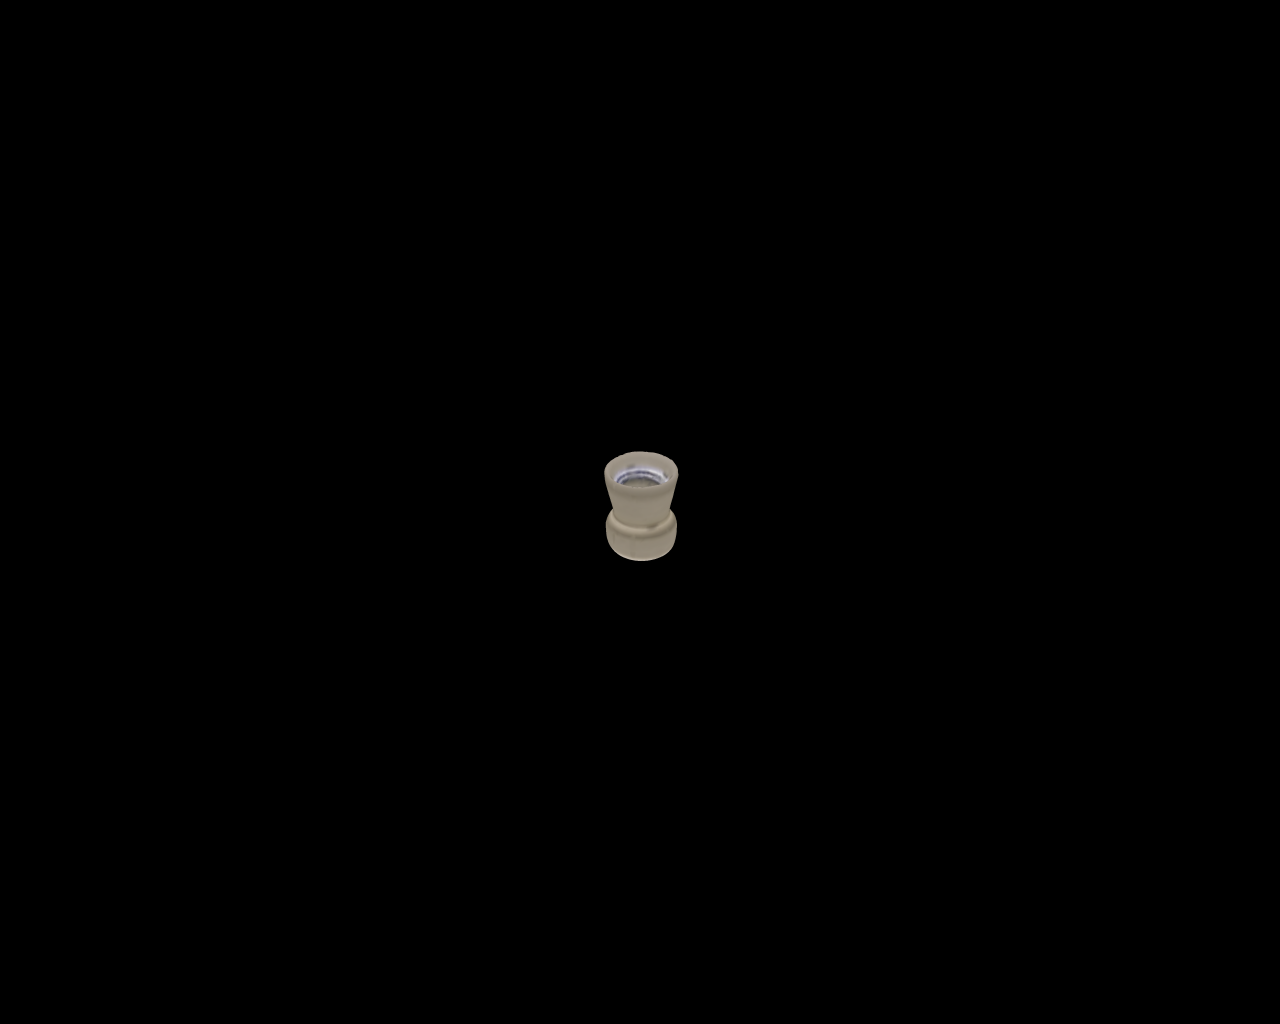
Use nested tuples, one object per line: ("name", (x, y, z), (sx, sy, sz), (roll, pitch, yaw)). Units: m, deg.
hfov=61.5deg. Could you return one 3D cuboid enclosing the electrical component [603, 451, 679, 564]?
("electrical component", (0.001, -0.003, 0.650), (0.045, 0.055, 0.045), (0, 33, 0))
